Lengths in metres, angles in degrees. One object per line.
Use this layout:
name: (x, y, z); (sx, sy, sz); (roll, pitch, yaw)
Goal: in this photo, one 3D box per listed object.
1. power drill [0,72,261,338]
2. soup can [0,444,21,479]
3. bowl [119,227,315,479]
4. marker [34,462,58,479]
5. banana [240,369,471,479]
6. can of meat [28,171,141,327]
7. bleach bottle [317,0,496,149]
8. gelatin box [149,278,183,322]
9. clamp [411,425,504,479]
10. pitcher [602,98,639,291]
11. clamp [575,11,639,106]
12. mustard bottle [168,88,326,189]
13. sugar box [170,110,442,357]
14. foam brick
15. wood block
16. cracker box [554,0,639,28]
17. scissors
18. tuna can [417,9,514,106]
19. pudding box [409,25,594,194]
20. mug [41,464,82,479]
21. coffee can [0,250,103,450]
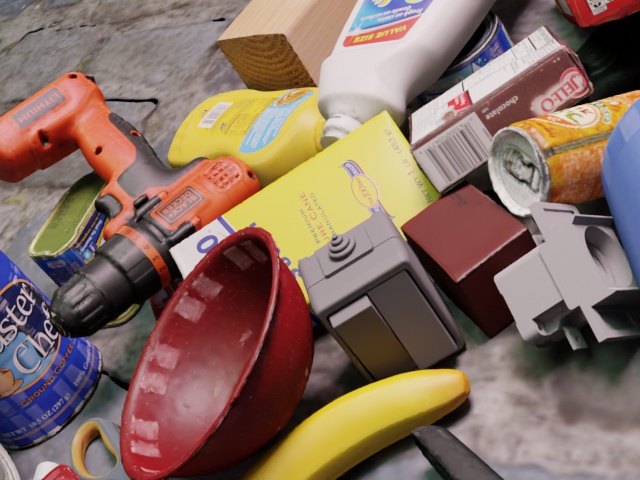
power drill: (-0.166, -0.032, 0.788); (0.188, 0.057, 0.184); (38, 61, 22)
soup can: (-0.267, 0.181, 0.736); (0.102, 0.068, 0.068); (-37, 33, -1)
bowl: (-0.052, 0.075, 0.623); (0.162, 0.055, 0.162); (-44, 29, 32)
marker: (-0.188, 0.197, 0.688); (0.020, 0.020, 0.121); (-22, 36, 21)
banana: (-0.003, 0.133, 0.587); (0.197, 0.037, 0.070); (-45, 53, -11)
can of meat: (-0.174, 0.005, 0.856); (0.058, 0.084, 0.102); (-10, 41, 35)
bleach bottle: (0.074, -0.163, 0.791); (0.103, 0.068, 0.250); (12, 61, 32)
gelatin box: (-0.082, 0.034, 0.783); (0.089, 0.030, 0.073); (-35, 33, 1)
clamp: (0.101, 0.147, 0.469); (0.210, 0.036, 0.164); (-10, 41, 32)
pitcher: (0.213, 0.021, 0.457); (0.145, 0.149, 0.243); (-40, 26, 23)
clamp: (0.181, -0.111, 0.719); (0.171, 0.039, 0.120); (-39, 36, -6)
mustard bottle: (-0.034, -0.082, 0.859); (0.192, 0.058, 0.096); (5, 46, 46)
sugar box: (-0.005, 0.001, 0.710); (0.176, 0.048, 0.093); (-32, 63, 4)
foam brick: (0.094, 0.010, 0.635); (0.053, 0.051, 0.078); (-36, 33, -2)
wood block: (0.014, -0.213, 0.949); (0.090, 0.090, 0.206); (5, 51, 46)
cracker box: (0.225, -0.204, 0.692); (0.164, 0.072, 0.213); (-25, 7, 15)
scissors: (-0.097, 0.142, 0.674); (0.202, 0.016, 0.096); (16, 63, 51)
tuna can: (0.106, -0.142, 0.827); (0.086, 0.033, 0.086); (-24, 35, 18)
pudding box: (0.110, -0.085, 0.672); (0.114, 0.039, 0.090); (-32, 13, 15)
mug: (-0.153, 0.185, 0.618); (0.081, 0.093, 0.117); (-43, 8, -19)
coffee can: (-0.243, 0.072, 0.783); (0.103, 0.140, 0.103); (-24, 35, 18)
